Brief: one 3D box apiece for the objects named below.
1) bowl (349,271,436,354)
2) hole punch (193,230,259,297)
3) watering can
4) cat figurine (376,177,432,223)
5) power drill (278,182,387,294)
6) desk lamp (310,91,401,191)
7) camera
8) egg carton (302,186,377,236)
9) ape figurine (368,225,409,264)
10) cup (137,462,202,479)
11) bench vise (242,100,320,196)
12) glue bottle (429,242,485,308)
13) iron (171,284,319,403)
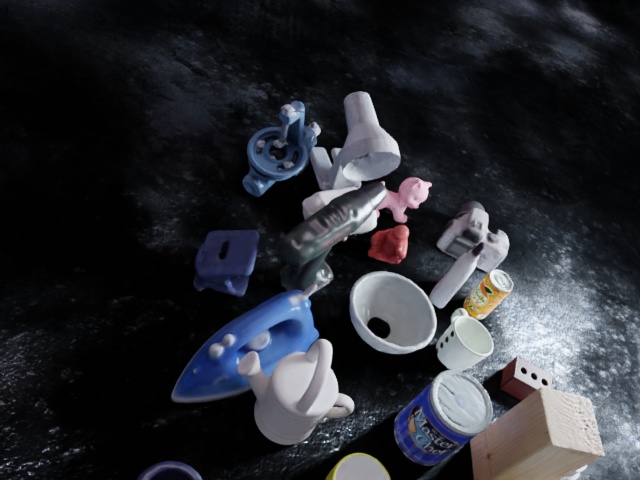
[{"bbox_3d":[0.122,0.144,1.042,0.168,0.074,0.167,13,48,-14],"label":"bowl"},{"bbox_3d":[-0.163,0.033,0.997,0.101,0.091,0.108,15,47,-11],"label":"hole punch"},{"bbox_3d":[-0.033,0.214,0.829,0.173,0.194,0.101,4,50,-21],"label":"watering can"},{"bbox_3d":[0.177,-0.100,1.246,0.128,0.117,0.067,9,49,-17],"label":"cat figurine"},{"bbox_3d":[0.009,0.004,1.018,0.075,0.208,0.230,44,48,16],"label":"power drill"},{"bbox_3d":[0.068,-0.189,1.206,0.118,0.213,0.203,-2,53,-25],"label":"desk lamp"},{"bbox_3d":[0.348,-0.024,1.269,0.143,0.100,0.137,26,46,-2],"label":"camera"},{"bbox_3d":[0.041,-0.052,1.177,0.151,0.069,0.107,-13,58,-32],"label":"egg carton"},{"bbox_3d":[0.149,0.003,1.163,0.076,0.092,0.077,-22,63,-36],"label":"ape figurine"},{"bbox_3d":[-0.186,0.347,0.716,0.092,0.095,0.117,-28,67,-39],"label":"cup"},{"bbox_3d":[-0.069,-0.212,1.159,0.121,0.219,0.207,25,46,-2],"label":"bench vise"},{"bbox_3d":[0.273,0.060,1.114,0.037,0.173,0.078,34,46,7],"label":"glue bottle"},{"bbox_3d":[-0.108,0.154,0.884,0.259,0.141,0.118,-27,66,-38],"label":"iron"}]
